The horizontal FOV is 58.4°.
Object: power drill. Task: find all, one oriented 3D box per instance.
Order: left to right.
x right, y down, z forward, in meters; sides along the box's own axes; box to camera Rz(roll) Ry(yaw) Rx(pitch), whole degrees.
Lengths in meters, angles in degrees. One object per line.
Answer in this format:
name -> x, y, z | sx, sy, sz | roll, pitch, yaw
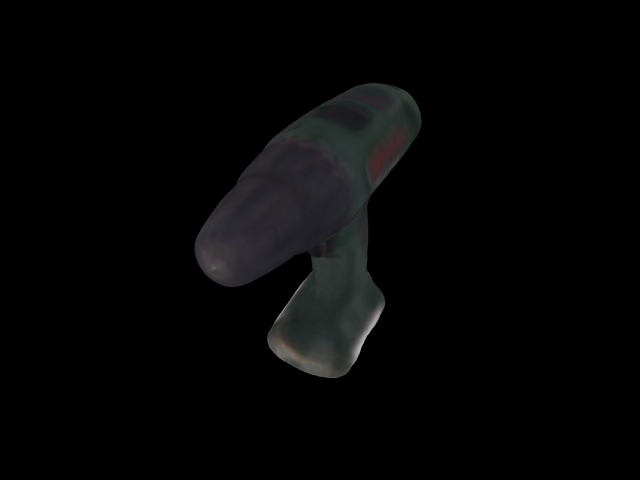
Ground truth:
power drill -> 0.004, 0.001, 0.400 | 0.075, 0.208, 0.230 | 20, 50, 18
